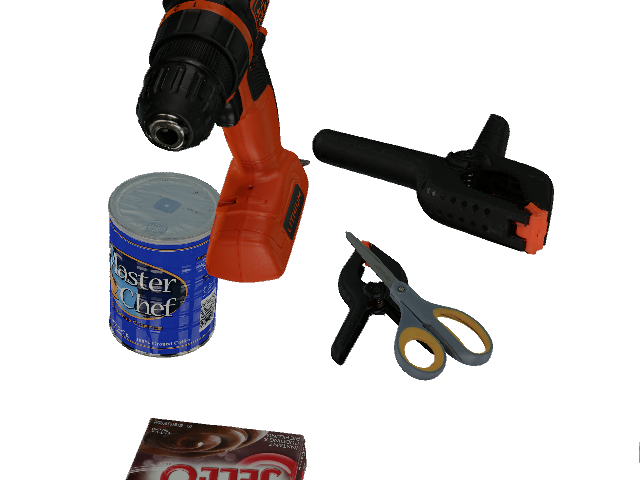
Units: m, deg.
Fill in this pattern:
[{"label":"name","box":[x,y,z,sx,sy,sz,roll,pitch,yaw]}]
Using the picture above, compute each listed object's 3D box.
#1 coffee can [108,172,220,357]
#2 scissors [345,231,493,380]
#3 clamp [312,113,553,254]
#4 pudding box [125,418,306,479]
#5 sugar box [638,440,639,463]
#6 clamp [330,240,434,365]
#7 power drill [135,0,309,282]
[{"label":"coffee can","box":[-0.144,0.023,0.987,0.102,0.140,0.103,5,37,-4]},{"label":"scissors","box":[0.068,0.063,0.993,0.202,0.016,0.096,34,52,30]},{"label":"clamp","box":[0.092,-0.045,0.759,0.164,0.036,0.210,-5,26,-12]},{"label":"pudding box","box":[-0.071,0.166,0.713,0.113,0.039,0.090,3,29,7]},{"label":"sugar box","box":[0.302,0.151,0.717,0.048,0.093,0.176,-15,30,-37]},{"label":"clamp","box":[0.073,0.070,1.192,0.120,0.171,0.039,4,-43,-3]},{"label":"power drill","box":[-0.052,-0.065,0.626,0.057,0.188,0.184,4,45,11]}]
